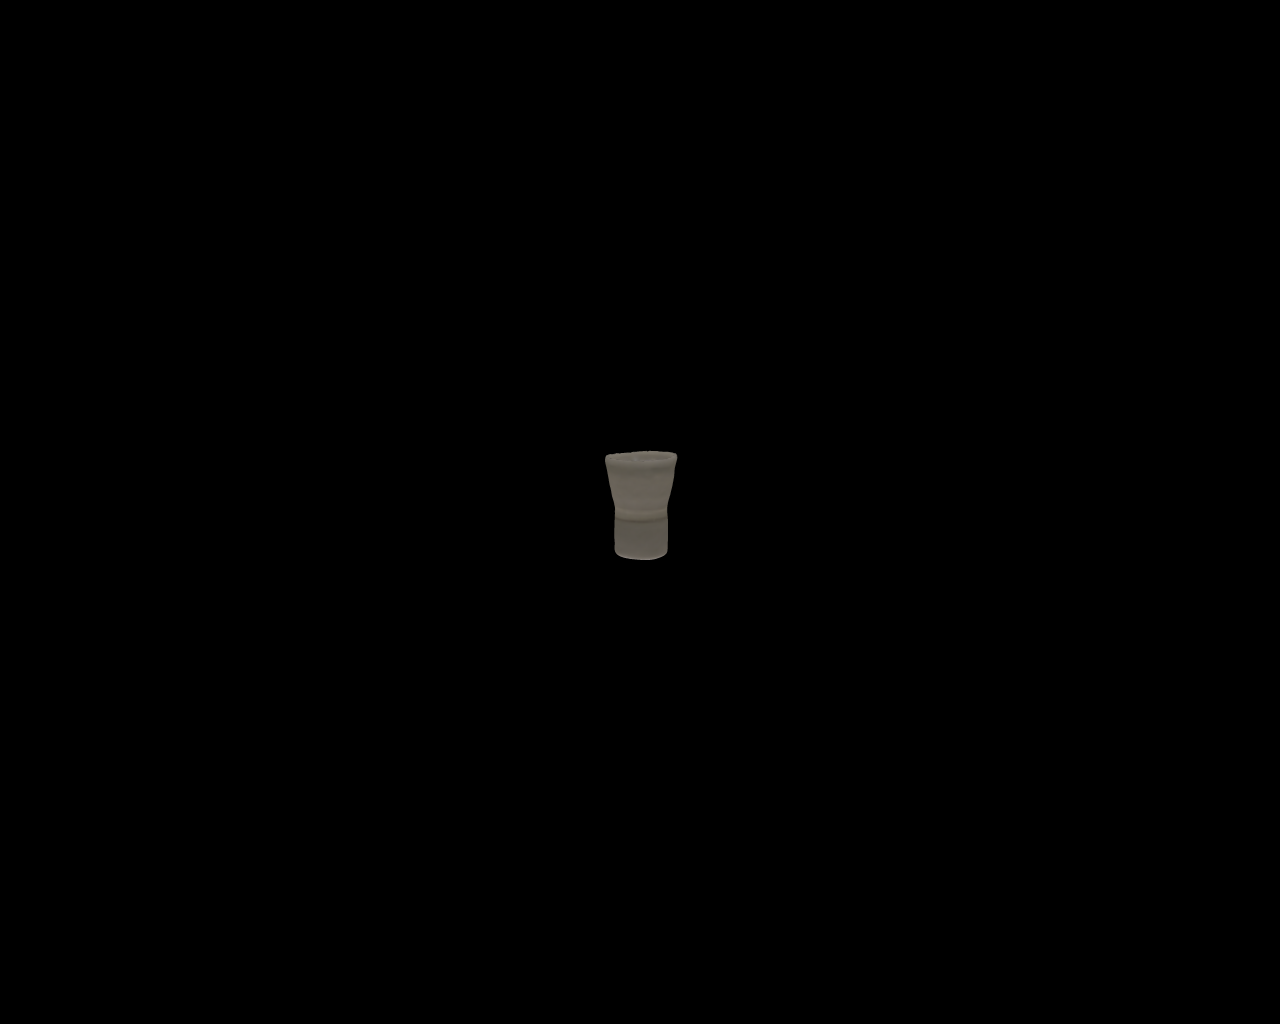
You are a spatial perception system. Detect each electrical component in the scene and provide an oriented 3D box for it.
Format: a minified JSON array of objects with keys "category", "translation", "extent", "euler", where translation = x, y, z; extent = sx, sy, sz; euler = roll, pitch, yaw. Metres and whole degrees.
[{"category":"electrical component","translation":[0.001,-0.003,0.650],"extent":[0.044,0.065,0.044],"euler":[0,12,0]}]
